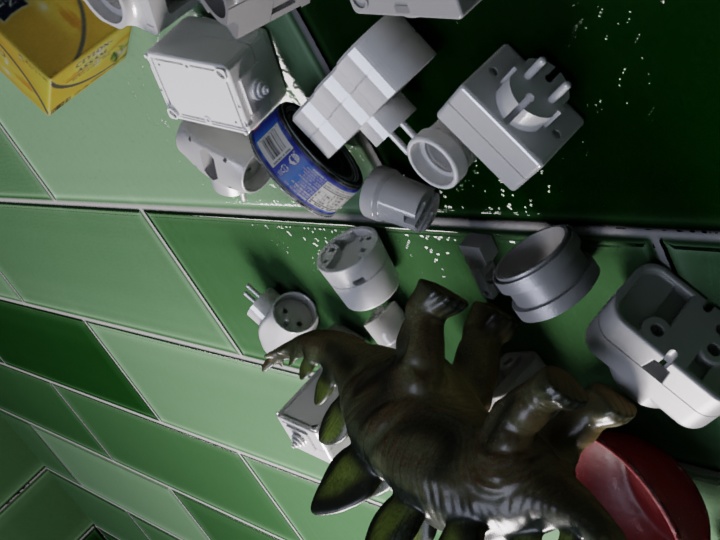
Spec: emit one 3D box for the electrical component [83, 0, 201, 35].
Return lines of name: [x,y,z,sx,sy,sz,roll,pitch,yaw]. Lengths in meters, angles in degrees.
electrical component: [-0.210,-0.256,0.798,0.186,0.060,0.105,29,149,29]

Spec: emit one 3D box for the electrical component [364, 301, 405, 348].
electrical component: [0.034,0.059,0.922,0.065,0.044,0.044,52,153,-4]

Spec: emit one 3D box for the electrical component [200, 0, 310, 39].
electrical component: [-0.089,-0.221,0.622,0.150,0.062,0.089,58,166,5]

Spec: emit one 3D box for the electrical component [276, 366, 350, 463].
electrical component: [-0.033,0.149,1.076,0.062,0.096,0.061,16,142,44]

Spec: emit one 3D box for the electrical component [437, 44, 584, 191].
electrical component: [0.094,-0.095,0.614,0.066,0.047,0.076,45,153,0]

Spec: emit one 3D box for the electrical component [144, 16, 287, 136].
electrical component: [-0.100,-0.147,0.803,0.096,0.061,0.061,16,142,31]

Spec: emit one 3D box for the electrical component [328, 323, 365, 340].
electrical component: [-0.008,0.080,1.006,0.062,0.043,0.043,28,149,27]

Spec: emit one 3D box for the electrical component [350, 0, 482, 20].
electrical component: [0.026,-0.185,0.585,0.100,0.048,0.099,16,142,43]

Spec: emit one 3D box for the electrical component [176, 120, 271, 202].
electrical component: [-0.110,-0.089,0.910,0.077,0.043,0.079,32,150,25]

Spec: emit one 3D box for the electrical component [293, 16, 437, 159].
electrical component: [0.012,-0.106,0.706,0.073,0.052,0.138,47,154,-4]

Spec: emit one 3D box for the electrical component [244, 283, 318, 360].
electrical component: [-0.084,0.044,1.060,0.079,0.043,0.077,41,153,7]

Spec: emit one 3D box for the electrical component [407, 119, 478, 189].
electrical component: [0.059,-0.080,0.684,0.040,0.046,0.040,33,151,22]

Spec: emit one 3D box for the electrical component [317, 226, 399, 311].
electrical component: [0.000,0.000,0.871,0.055,0.055,0.047,11,141,48]

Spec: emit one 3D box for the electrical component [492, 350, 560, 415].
electrical component: [0.116,0.105,0.854,0.059,0.053,0.095,52,152,-14]

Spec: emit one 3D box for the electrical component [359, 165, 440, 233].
electrical component: [0.029,-0.050,0.777,0.046,0.040,0.040,23,146,28]

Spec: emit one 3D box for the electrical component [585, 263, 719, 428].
electrical component: [0.193,0.050,0.671,0.095,0.053,0.059,40,153,10]
